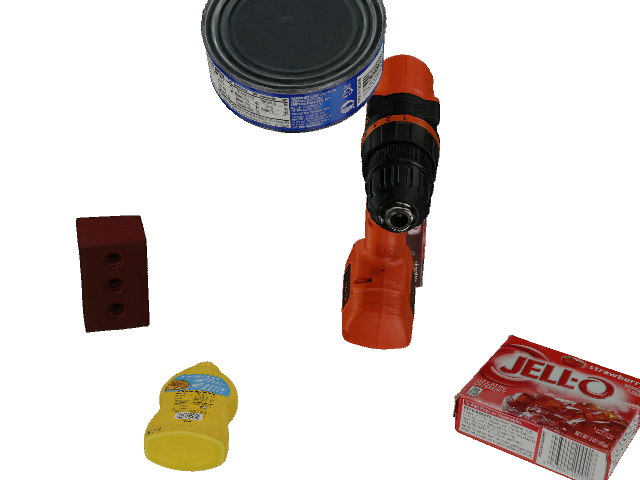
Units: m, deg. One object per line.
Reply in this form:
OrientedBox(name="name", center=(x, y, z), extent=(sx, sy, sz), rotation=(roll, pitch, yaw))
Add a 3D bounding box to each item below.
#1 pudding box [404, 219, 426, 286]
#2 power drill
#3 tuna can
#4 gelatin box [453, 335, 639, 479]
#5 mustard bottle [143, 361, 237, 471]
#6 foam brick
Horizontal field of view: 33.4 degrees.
OrientedBox(name="pudding box", center=(0.080, -0.023, 0.992), extent=(0.039, 0.090, 0.113), rotation=(2, 30, 2))
OrientedBox(name="power drill", center=(0.050, -0.014, 0.758), extent=(0.057, 0.188, 0.184), rotation=(8, 38, 2))
OrientedBox(name="tuna can", center=(-0.012, -0.093, 0.504), extent=(0.086, 0.086, 0.034), rotation=(0, -32, 2))
OrientedBox(name="gelatin box", center=(0.129, 0.092, 0.594), extent=(0.089, 0.030, 0.073), rotation=(19, 33, 28))
OrientedBox(name="mustard bottle", center=(-0.151, 0.203, 1.303), extent=(0.096, 0.058, 0.191), rotation=(2, 24, 2))
OrientedBox(name="foam brick", center=(-0.165, 0.025, 0.851), extent=(0.053, 0.078, 0.051), rotation=(-5, 26, -13))
